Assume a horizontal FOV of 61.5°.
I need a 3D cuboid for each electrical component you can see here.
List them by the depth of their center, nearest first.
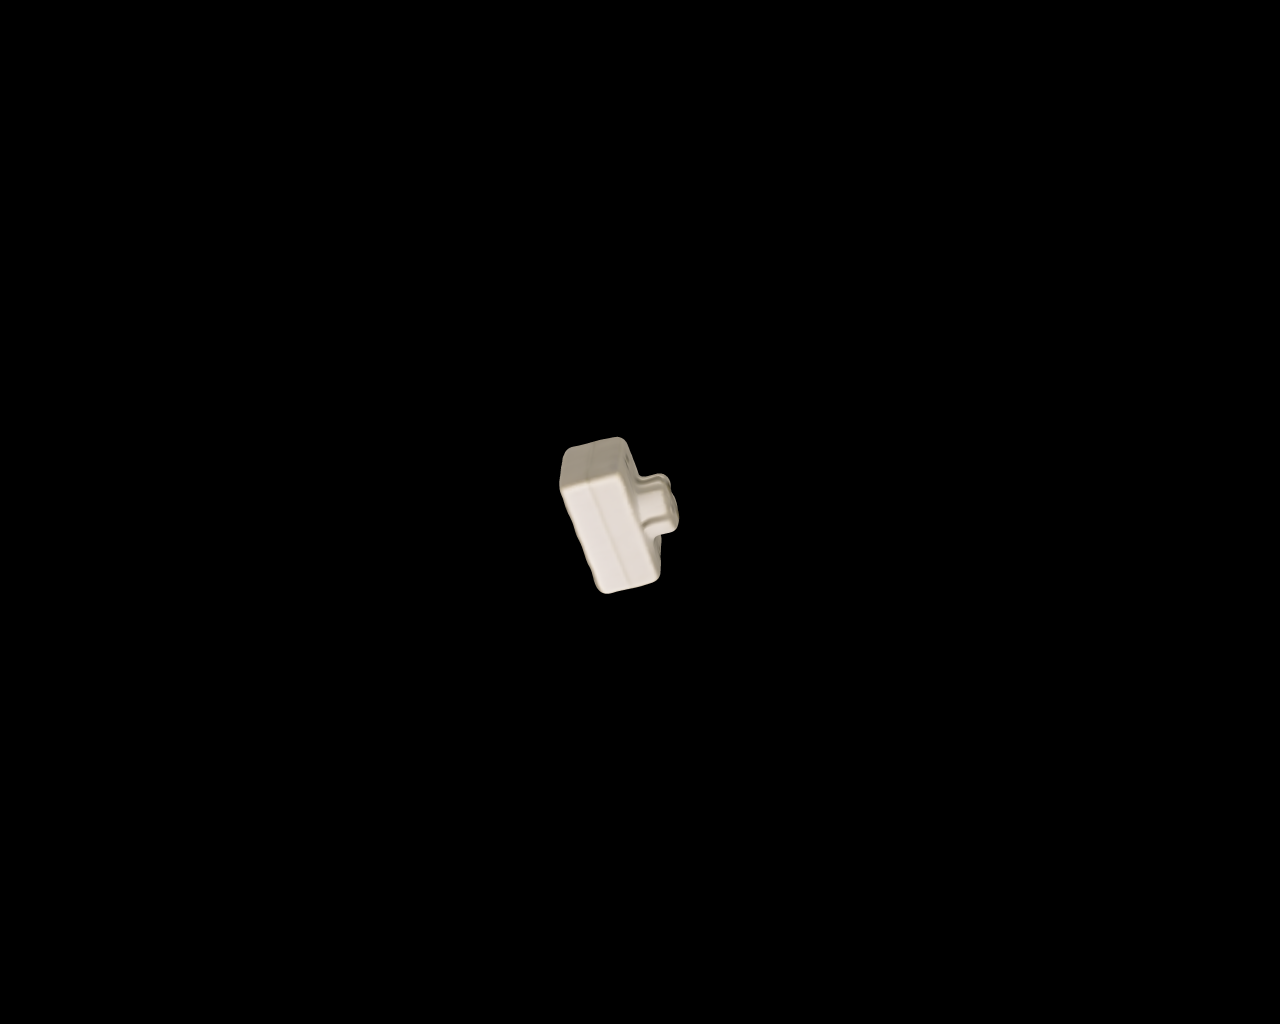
[{"bbox_3d":[0.001,-0.003,0.650,0.076,0.083,0.047,-15,32,9],"label":"electrical component"}]
